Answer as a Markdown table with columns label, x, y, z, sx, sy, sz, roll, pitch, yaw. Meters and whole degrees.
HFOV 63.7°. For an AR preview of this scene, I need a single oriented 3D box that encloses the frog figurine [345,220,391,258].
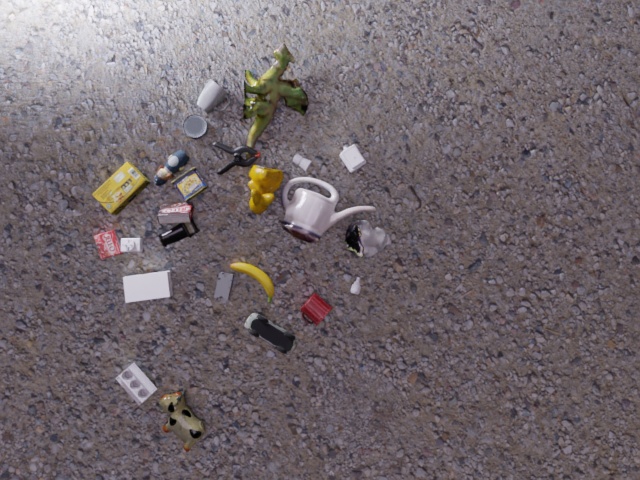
| label | x | y | z | sx | sy | sz | roll | pitch | yaw |
| --- | --- | --- | --- | --- | --- | --- | --- | --- | --- |
| frog figurine | 0.174 | -0.007 | 1.864 | 0.160 | 0.121 | 0.138 | -11 | 78 | -40 |

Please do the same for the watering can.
| label | x | y | z | sx | sy | sz | roll | pitch | yaw |
| --- | --- | --- | --- | --- | --- | --- | --- | --- | --- |
| watering can | 0.006 | -0.092 | 1.825 | 0.349 | 0.103 | 0.225 | 23 | 84 | 14 |

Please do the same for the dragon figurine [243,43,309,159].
| label | x | y | z | sx | sy | sz | roll | pitch | yaw |
| --- | --- | --- | --- | --- | --- | --- | --- | --- | --- |
| dragon figurine | -0.159 | -0.496 | 1.862 | 0.243 | 0.123 | 0.406 | -2 | 103 | -11 |
